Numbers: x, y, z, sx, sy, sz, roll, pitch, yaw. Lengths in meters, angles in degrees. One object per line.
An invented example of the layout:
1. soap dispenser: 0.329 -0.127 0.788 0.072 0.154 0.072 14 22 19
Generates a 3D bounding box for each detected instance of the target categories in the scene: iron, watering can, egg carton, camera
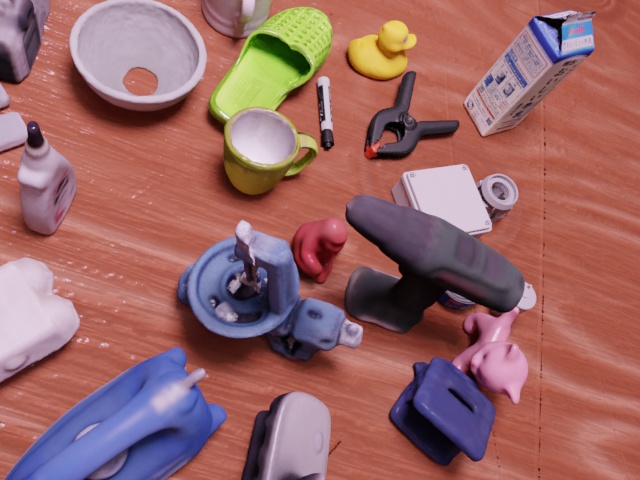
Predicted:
1. iron: -0.211 0.202 0.533 0.259 0.141 0.118 -34 81 -28
2. watering can: -0.107 -0.394 0.801 0.101 0.194 0.173 -22 76 -25
3. egg carton: -0.332 0.090 0.582 0.150 0.069 0.107 -33 81 -28
4. camera: -0.419 -0.289 0.703 0.137 0.100 0.143 11 64 -14

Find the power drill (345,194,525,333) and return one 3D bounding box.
1. power drill: 0.107 0.039 0.674 0.230 0.208 0.075 19 62 -10

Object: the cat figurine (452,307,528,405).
1. cat figurine: 0.224 0.142 0.720 0.067 0.117 0.128 27 61 -6

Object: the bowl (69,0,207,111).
1. bowl: -0.236 -0.230 0.753 0.168 0.074 0.167 7 65 -16

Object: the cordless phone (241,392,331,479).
1. cordless phone: -0.015 0.221 0.565 0.094 0.185 0.147 13 64 -12

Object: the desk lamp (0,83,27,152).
1. desk lamp: -0.430 -0.160 0.578 0.204 0.213 0.118 -30 79 -27

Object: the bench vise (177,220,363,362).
1. bench vise: -0.042 0.047 0.613 0.208 0.219 0.121 8 65 -15

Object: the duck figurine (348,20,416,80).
1. duck figurine: 0.100 -0.305 0.893 0.105 0.086 0.077 0 67 -18

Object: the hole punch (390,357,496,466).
1. hole punch: 0.154 0.200 0.686 0.108 0.091 0.101 42 61 3

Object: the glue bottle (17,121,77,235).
1. glue bottle: -0.293 -0.072 0.608 0.037 0.173 0.078 17 63 -10

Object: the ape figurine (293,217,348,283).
1. ape figurine: 0.007 0.003 0.723 0.078 0.092 0.076 -27 78 -26
